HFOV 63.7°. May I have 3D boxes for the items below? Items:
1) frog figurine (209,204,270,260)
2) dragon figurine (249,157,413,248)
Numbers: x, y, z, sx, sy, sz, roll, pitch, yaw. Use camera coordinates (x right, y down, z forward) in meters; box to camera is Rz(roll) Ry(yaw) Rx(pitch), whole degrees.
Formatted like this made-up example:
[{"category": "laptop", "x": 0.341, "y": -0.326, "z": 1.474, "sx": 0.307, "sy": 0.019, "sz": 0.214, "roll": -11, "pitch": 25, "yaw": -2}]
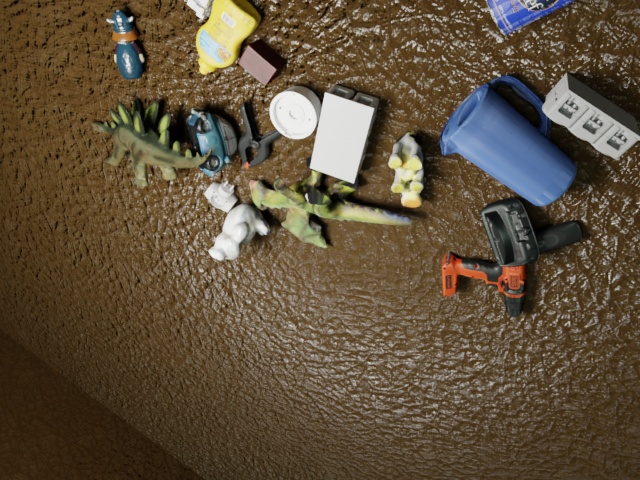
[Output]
[{"category": "frog figurine", "x": -0.219, "y": -0.020, "z": 1.316, "sx": 0.138, "sy": 0.160, "sz": 0.121, "roll": 23, "pitch": 135, "yaw": 63}, {"category": "dragon figurine", "x": 0.004, "y": -0.063, "z": 1.256, "sx": 0.411, "sy": 0.125, "sz": 0.237, "roll": 26, "pitch": 148, "yaw": 7}]
